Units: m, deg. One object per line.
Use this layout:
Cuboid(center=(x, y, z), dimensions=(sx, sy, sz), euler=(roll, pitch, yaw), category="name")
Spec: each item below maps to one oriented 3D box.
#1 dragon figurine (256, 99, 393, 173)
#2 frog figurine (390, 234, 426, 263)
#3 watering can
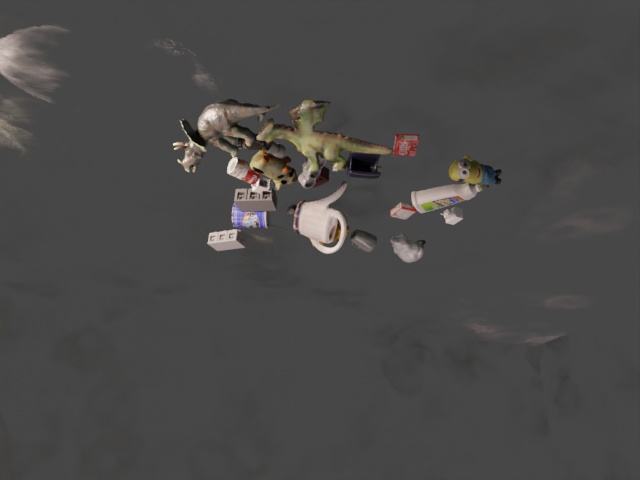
Cuboid(center=(0.008, -0.332, 1.593), dimensions=(0.410, 0.125, 0.237), euler=(-5, 146, 13), category="dragon figurine")
Cuboid(center=(0.388, 0.037, 2.323), dimensions=(0.137, 0.123, 0.159), euler=(6, 175, 42), category="frog figurine")
Cuboid(center=(0.006, -0.103, 2.043), dimensions=(0.225, 0.106, 0.340), euler=(18, 124, 19), category="watering can")
